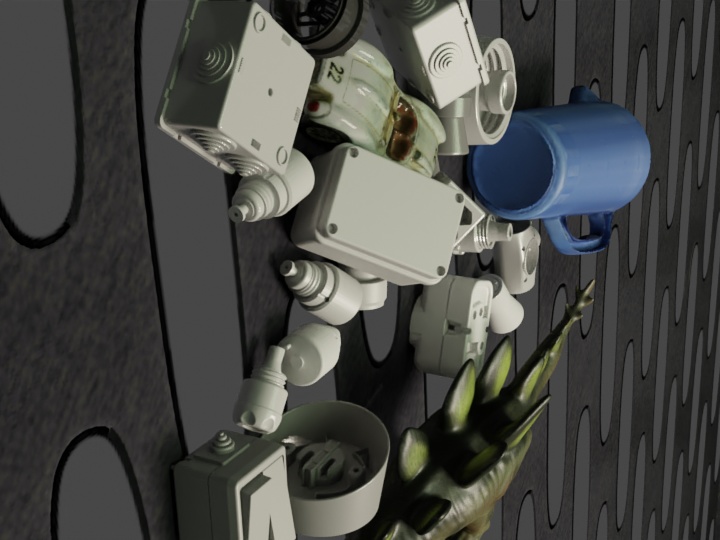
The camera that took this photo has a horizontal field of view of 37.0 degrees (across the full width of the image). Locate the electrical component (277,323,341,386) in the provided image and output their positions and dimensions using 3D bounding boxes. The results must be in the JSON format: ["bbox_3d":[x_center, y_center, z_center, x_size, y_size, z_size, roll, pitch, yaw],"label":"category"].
[{"bbox_3d":[-0.035,0.060,0.821,0.078,0.040,0.040,-33,127,-66],"label":"electrical component"}]

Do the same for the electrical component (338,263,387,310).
[{"bbox_3d":[0.000,0.000,0.865,0.045,0.045,0.055,-24,119,-58],"label":"electrical component"}]

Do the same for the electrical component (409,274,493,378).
[{"bbox_3d":[0.086,0.053,1.029,0.054,0.059,0.095,2,96,-62],"label":"electrical component"}]

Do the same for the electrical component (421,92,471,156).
[{"bbox_3d":[0.075,-0.131,0.948,0.045,0.045,0.055,-20,115,-59],"label":"electrical component"}]

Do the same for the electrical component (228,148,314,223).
[{"bbox_3d":[-0.063,-0.054,0.732,0.078,0.040,0.040,-45,136,-49],"label":"electrical component"}]

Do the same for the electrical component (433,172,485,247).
[{"bbox_3d":[0.064,-0.050,0.956,0.047,0.076,0.065,42,97,-19],"label":"electrical component"}]

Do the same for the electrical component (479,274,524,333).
[{"bbox_3d":[0.146,0.034,1.160,0.065,0.044,0.044,53,51,-48],"label":"electrical component"}]

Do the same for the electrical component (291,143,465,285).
[{"bbox_3d":[0.015,-0.040,0.808,0.113,0.057,0.078,21,77,-25],"label":"electrical component"}]

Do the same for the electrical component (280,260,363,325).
[{"bbox_3d":[-0.032,0.013,0.814,0.078,0.040,0.040,33,68,-47],"label":"electrical component"}]

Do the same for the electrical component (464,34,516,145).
[{"bbox_3d":[0.112,-0.168,1.011,0.108,0.060,0.108,-27,122,-57],"label":"electrical component"}]

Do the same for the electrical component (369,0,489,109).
[{"bbox_3d":[0.051,-0.187,0.852,0.048,0.099,0.099,-33,136,-6],"label":"electrical component"}]

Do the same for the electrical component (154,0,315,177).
[{"bbox_3d":[-0.076,-0.114,0.682,0.100,0.048,0.099,33,68,-60],"label":"electrical component"}]

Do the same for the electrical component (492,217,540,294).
[{"bbox_3d":[0.177,-0.026,1.194,0.079,0.044,0.077,-49,139,-46],"label":"electrical component"}]

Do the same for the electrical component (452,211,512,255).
[{"bbox_3d":[0.118,-0.038,1.056,0.048,0.062,0.048,3,90,-68],"label":"electrical component"}]

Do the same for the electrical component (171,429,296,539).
[{"bbox_3d":[-0.084,0.156,0.733,0.062,0.061,0.096,-32,126,-56],"label":"electrical component"}]

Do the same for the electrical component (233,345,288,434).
[{"bbox_3d":[-0.068,0.084,0.772,0.035,0.035,0.061,47,54,-57],"label":"electrical component"}]

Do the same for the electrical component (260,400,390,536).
[{"bbox_3d":[-0.029,0.149,0.800,0.099,0.099,0.064,-35,134,-54],"label":"electrical component"}]
